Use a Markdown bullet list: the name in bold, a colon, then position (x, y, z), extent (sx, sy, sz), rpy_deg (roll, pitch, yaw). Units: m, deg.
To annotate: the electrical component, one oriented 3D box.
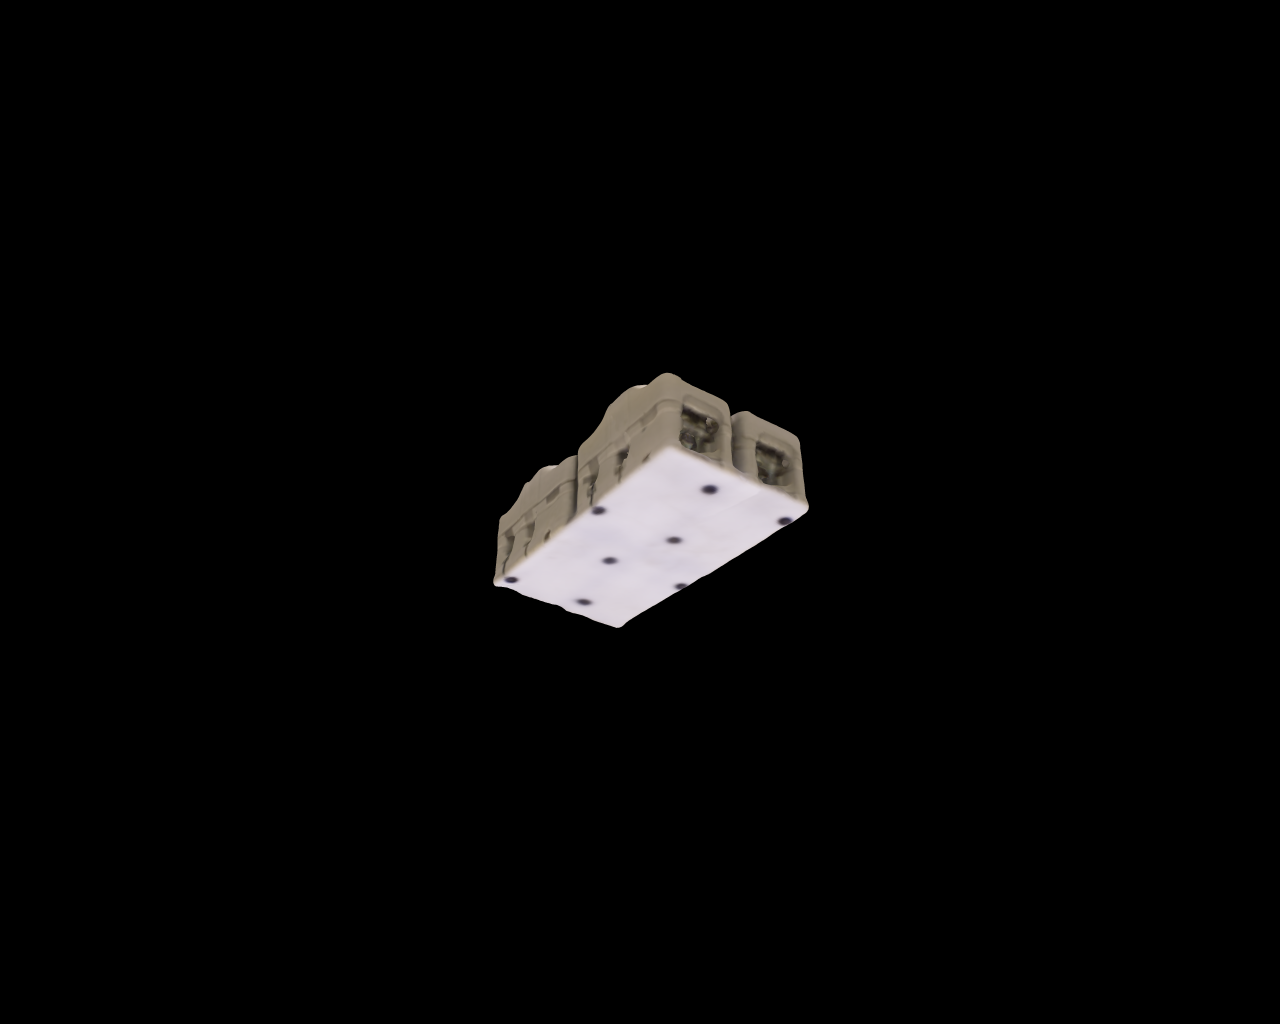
- **electrical component**: position (0.001, -0.003, 0.650), extent (0.105, 0.060, 0.186), rpy_deg (22, -39, -30)
